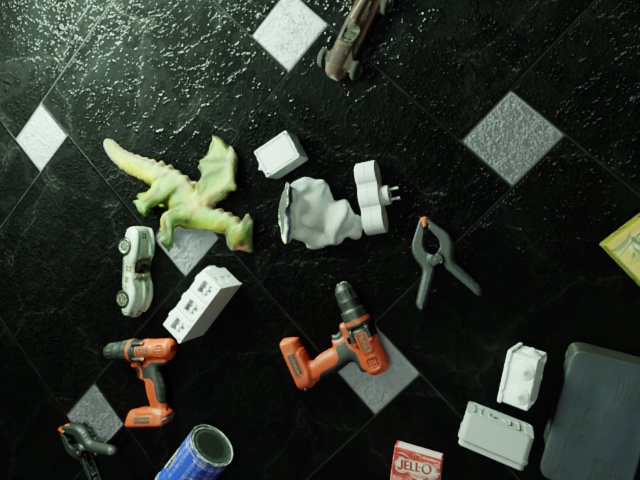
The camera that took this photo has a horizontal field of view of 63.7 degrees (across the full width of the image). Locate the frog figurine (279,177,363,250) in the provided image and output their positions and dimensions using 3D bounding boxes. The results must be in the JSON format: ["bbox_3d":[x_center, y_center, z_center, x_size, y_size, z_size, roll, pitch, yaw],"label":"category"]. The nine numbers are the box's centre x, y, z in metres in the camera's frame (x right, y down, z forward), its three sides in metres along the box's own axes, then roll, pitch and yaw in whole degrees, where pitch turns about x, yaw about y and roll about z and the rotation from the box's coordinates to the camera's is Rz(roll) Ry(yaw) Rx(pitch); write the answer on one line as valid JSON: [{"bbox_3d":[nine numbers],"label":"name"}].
[{"bbox_3d":[0.003,-0.050,1.000,0.159,0.122,0.138,3,81,-16],"label":"frog figurine"}]

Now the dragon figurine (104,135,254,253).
[{"bbox_3d":[-0.284,-0.125,1.110,0.243,0.121,0.413,-36,79,-1],"label":"dragon figurine"}]
